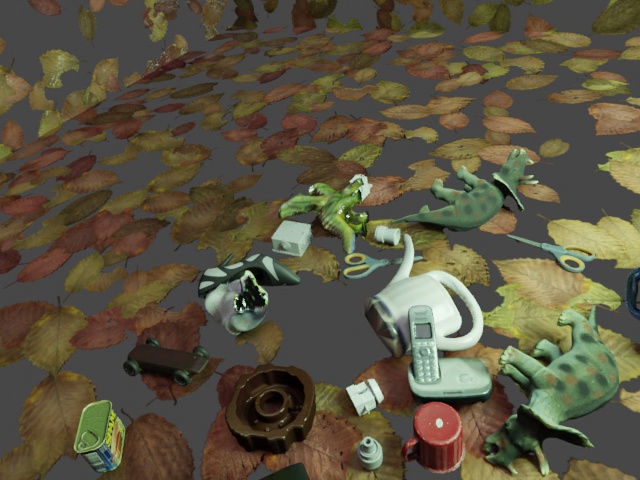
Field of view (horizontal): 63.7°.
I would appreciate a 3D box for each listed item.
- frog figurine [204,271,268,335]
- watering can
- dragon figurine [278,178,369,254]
[{"bbox_3d":[-0.201,0.158,1.205,0.122,0.140,0.157,22,-40,-36],"label":"frog figurine"},{"bbox_3d":[0.198,0.123,1.130,0.225,0.101,0.354,-21,40,-12],"label":"watering can"},{"bbox_3d":[0.004,-0.070,1.400,0.242,0.120,0.418,-3,26,14],"label":"dragon figurine"}]
